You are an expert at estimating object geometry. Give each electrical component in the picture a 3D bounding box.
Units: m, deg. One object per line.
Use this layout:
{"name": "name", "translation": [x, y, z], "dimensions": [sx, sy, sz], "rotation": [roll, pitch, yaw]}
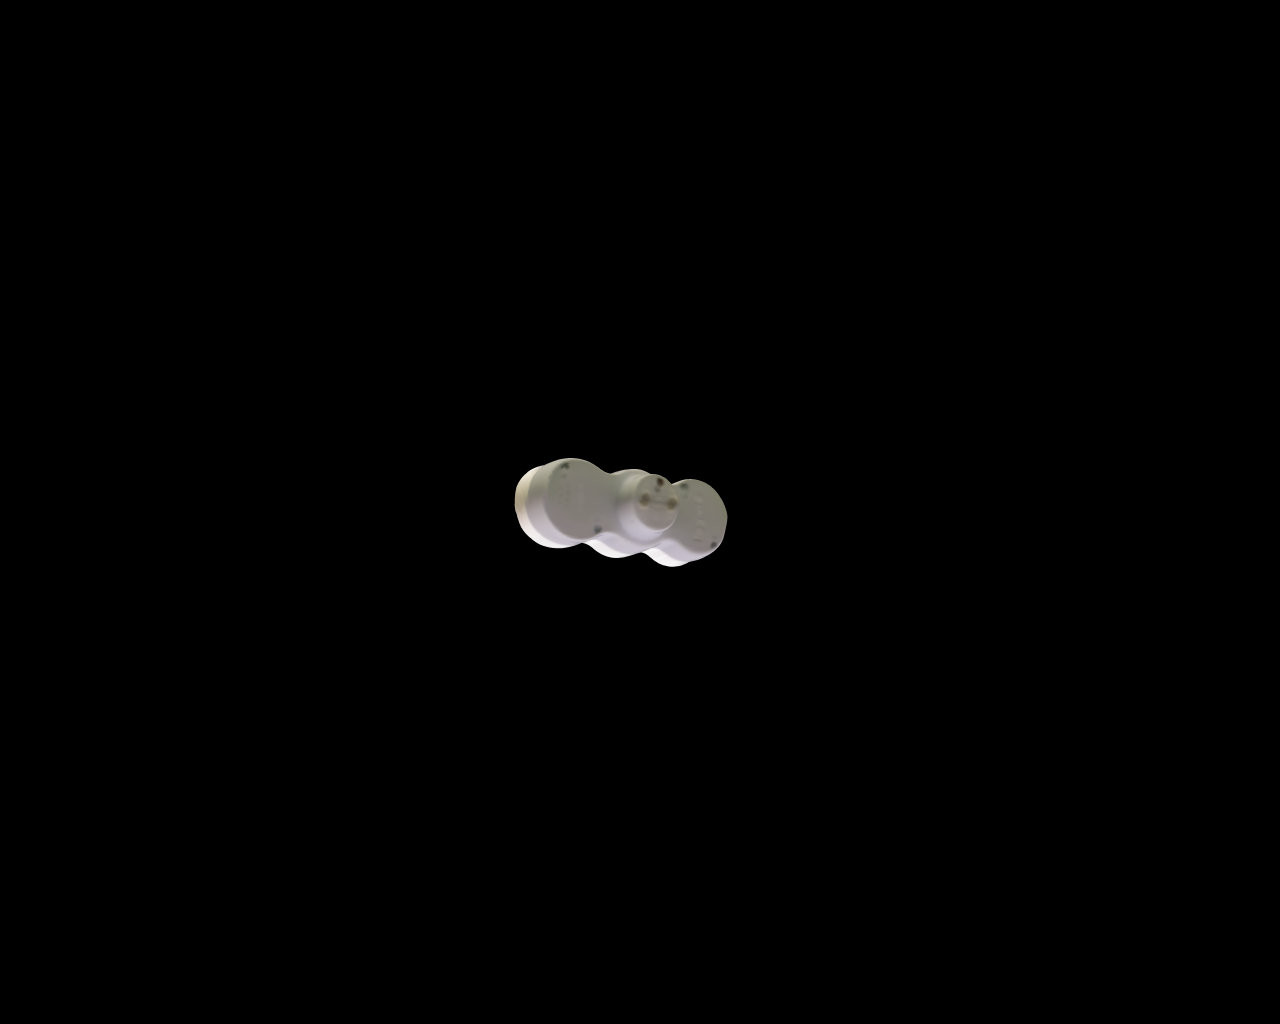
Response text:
{"name": "electrical component", "translation": [0.001, -0.003, 0.650], "dimensions": [0.138, 0.052, 0.073], "rotation": [10, -18, -33]}
